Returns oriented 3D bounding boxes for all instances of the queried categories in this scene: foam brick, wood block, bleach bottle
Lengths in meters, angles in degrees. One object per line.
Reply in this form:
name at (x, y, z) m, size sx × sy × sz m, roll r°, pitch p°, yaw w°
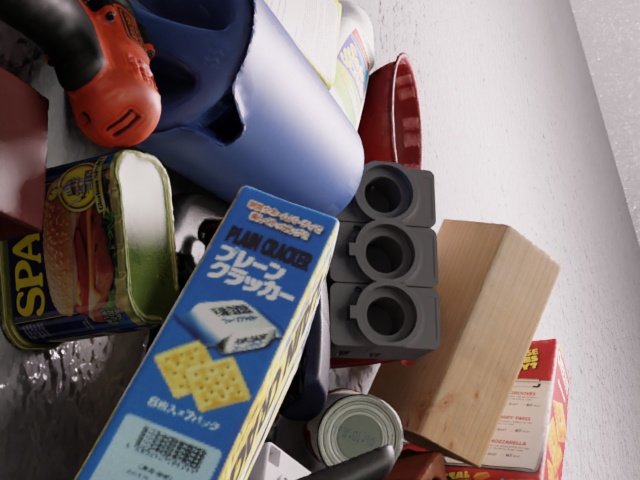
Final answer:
foam brick at (-0.176, -0.043, 0.543) m, size 0.051 × 0.053 × 0.078 m, roll 32°, pitch 53°, yaw -60°
wood block at (0.132, 0.093, 0.994) m, size 0.090 × 0.091 × 0.206 m, roll 33°, pitch 75°, yaw -34°
bleach bottle at (0.009, -0.167, 1.016) m, size 0.250 × 0.068 × 0.102 m, roll -73°, pitch 146°, yaw -51°

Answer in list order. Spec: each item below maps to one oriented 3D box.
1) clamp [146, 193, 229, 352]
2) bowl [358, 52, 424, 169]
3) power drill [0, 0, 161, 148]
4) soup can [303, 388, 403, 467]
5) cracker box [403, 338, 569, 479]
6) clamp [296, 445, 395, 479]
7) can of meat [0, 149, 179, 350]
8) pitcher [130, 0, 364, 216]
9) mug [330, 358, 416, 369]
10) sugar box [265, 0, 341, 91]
clamp at (-0.101, 0.009, 0.714) m, size 0.171 × 0.039 × 0.120 m, roll -68°, pitch 146°, yaw -57°
bowl at (0.068, -0.112, 1.113) m, size 0.162 × 0.055 × 0.162 m, roll -2°, pitch 90°, yaw -74°
power drill at (-0.164, -0.153, 0.568) m, size 0.187 × 0.057 × 0.184 m, roll 41°, pitch 15°, yaw -45°
soup can at (0.025, 0.153, 0.848) m, size 0.102 × 0.068 × 0.068 m, roll 137°, pitch -55°, yaw -81°
cracker box at (0.159, 0.198, 1.071) m, size 0.213 × 0.164 × 0.072 m, roll -66°, pitch 142°, yaw -53°
clamp at (-0.066, 0.164, 0.669) m, size 0.209 × 0.164 × 0.036 m, roll -50°, pitch 168°, yaw -40°
can of meat at (-0.128, 0.006, 0.591) m, size 0.057 × 0.084 × 0.102 m, roll 12°, pitch 69°, yaw -65°
pitcher at (-0.062, -0.099, 0.757) m, size 0.242 × 0.145 × 0.149 m, roll 39°, pitch 57°, yaw -62°
mug at (0.038, 0.061, 0.955) m, size 0.093 × 0.082 × 0.117 m, roll 56°, pitch 33°, yaw -43°
sugar box at (-0.045, -0.194, 0.823) m, size 0.176 × 0.048 × 0.093 m, roll 40°, pitch 47°, yaw -47°
